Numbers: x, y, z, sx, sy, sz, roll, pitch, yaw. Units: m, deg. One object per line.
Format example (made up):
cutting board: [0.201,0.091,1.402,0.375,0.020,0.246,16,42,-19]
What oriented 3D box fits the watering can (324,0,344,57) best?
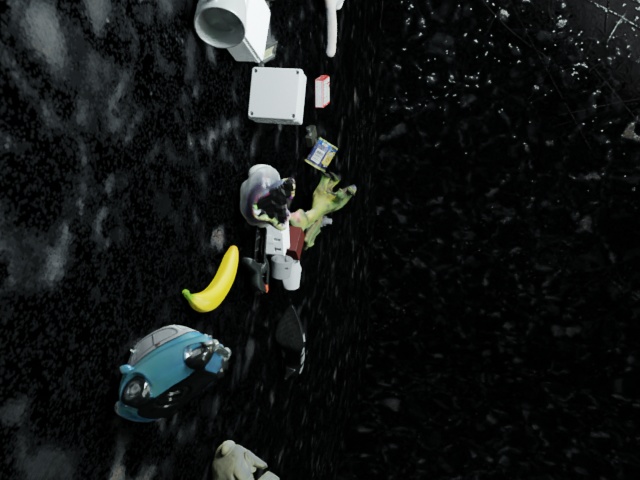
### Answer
watering can: [0.035,-0.720,1.462,0.224,0.104,0.348,9,86,-76]

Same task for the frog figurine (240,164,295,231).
frog figurine: [-0.122,-0.098,1.106,0.161,0.123,0.135,-138,-145,-60]

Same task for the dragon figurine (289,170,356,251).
dragon figurine: [0.005,-0.080,1.582,0.241,0.123,0.410,-57,164,11]
